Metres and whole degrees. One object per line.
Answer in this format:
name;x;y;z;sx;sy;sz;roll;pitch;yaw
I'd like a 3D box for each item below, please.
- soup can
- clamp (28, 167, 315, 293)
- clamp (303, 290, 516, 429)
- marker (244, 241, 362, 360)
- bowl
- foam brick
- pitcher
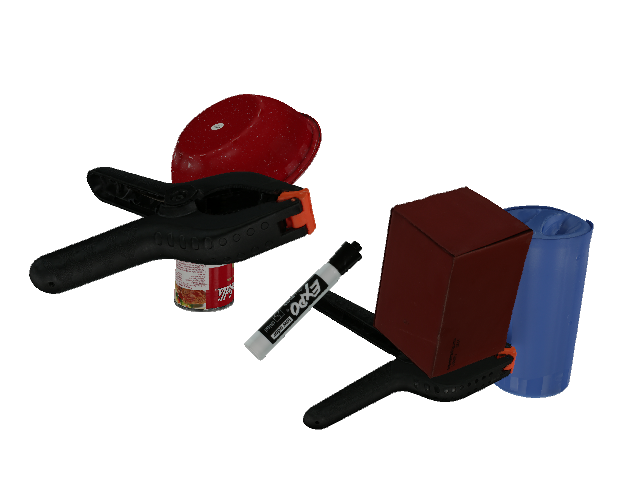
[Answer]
soup can;-0.130;0.020;1.192;0.068;0.102;0.068;2;18;-1
clamp;-0.092;-0.007;0.654;0.172;0.039;0.120;0;42;22
clamp;0.081;0.120;1.023;0.210;0.164;0.036;6;-43;5
marker;-0.011;0.045;0.841;0.121;0.020;0.020;-45;11;-11
bowl;-0.083;-0.089;1.007;0.162;0.055;0.162;-21;35;15
foam brick;0.066;0.021;0.544;0.052;0.078;0.051;-15;39;-30
pitcher;0.277;0.084;1.421;0.149;0.243;0.145;4;20;11
